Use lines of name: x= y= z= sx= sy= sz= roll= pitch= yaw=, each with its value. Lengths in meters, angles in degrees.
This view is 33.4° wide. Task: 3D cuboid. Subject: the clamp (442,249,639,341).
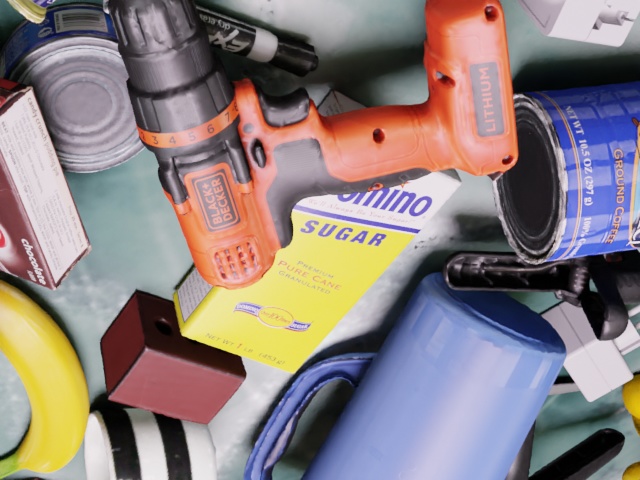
clamp: x=0.174 y=0.028 z=0.691 sx=0.171 sy=0.120 sz=0.039 roll=-9 pitch=119 yaw=-43

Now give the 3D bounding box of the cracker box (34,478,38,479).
cracker box: x=-0.264 y=0.292 z=0.751 sx=0.072 sy=0.164 sz=0.214 roll=38 pitch=117 yaw=5

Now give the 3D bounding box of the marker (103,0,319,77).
marker: x=-0.054 y=-0.110 z=0.561 sx=0.120 sy=0.020 sz=0.020 roll=14 pitch=125 yaw=-29

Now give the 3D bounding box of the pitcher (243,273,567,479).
pitcher: x=0.057 y=0.143 z=0.737 sx=0.149 sy=0.145 sz=0.243 roll=20 pitch=106 yaw=-22

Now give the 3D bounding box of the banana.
banana: x=-0.185 y=0.095 z=0.688 sx=0.069 sy=0.037 sz=0.198 roll=-7 pitch=132 yaw=-15

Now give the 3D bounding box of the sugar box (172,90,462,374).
sugar box: x=-0.004 y=0.001 z=0.659 sx=0.093 sy=0.048 sz=0.176 roll=23 pitch=121 yaw=-33

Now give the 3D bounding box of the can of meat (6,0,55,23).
can of meat: x=-0.128 y=-0.161 z=0.466 sx=0.084 sy=0.057 sz=0.102 roll=-36 pitch=132 yaw=11

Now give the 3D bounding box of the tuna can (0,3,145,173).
tuna can: x=-0.124 y=-0.078 z=0.557 sx=0.086 sy=0.034 sz=0.086 roll=-9 pitch=132 yaw=-10

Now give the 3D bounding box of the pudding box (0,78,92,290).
pudding box: x=-0.173 y=-0.035 z=0.543 sx=0.090 sy=0.039 sz=0.113 roll=18 pitch=142 yaw=26

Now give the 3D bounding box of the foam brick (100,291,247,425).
foam brick: x=-0.095 y=0.078 z=0.692 sx=0.078 sy=0.053 sz=0.051 roll=21 pitch=121 yaw=-33

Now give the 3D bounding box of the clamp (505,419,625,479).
clamp: x=0.156 y=0.200 z=0.822 sx=0.164 sy=0.036 sz=0.210 roll=33 pitch=81 yaw=-38

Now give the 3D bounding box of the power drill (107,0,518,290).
power drill: x=0.001 y=-0.073 z=0.542 sx=0.187 sy=0.057 sz=0.184 roll=-17 pitch=128 yaw=-2

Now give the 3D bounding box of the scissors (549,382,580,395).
scissors: x=0.132 y=0.109 z=0.823 sx=0.201 sy=0.016 sz=0.096 roll=-15 pitch=134 yaw=-6

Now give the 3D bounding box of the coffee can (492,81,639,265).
coffee can: x=0.187 y=-0.045 z=0.644 sx=0.140 sy=0.103 sz=0.103 roll=-7 pitch=132 yaw=-12
